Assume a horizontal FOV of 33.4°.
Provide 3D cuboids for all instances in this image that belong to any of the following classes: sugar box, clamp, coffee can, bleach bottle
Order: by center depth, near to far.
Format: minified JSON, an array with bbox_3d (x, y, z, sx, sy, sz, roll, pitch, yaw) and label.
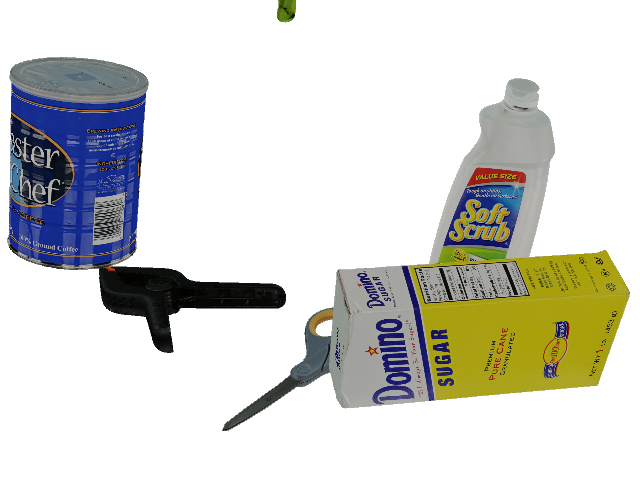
[{"bbox_3d":[0.096,0.057,0.676,0.176,0.093,0.048,-6,43,-9],"label":"sugar box"},{"bbox_3d":[-0.190,-0.062,0.832,0.103,0.140,0.103,7,23,-3],"label":"coffee can"},{"bbox_3d":[0.166,-0.042,1.047,0.103,0.251,0.068,22,38,21],"label":"bleach bottle"},{"bbox_3d":[-0.163,0.061,1.088,0.210,0.036,0.164,11,20,34],"label":"clamp"}]

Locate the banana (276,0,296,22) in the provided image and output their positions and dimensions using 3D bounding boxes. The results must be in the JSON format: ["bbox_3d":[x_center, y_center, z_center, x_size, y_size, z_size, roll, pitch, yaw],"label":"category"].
[{"bbox_3d":[-0.083,-0.189,0.674,0.198,0.069,0.037,20,-34,30],"label":"banana"}]

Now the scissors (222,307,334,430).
[{"bbox_3d":[-0.021,0.107,0.947,0.201,0.016,0.096,-19,34,-29],"label":"scissors"}]
